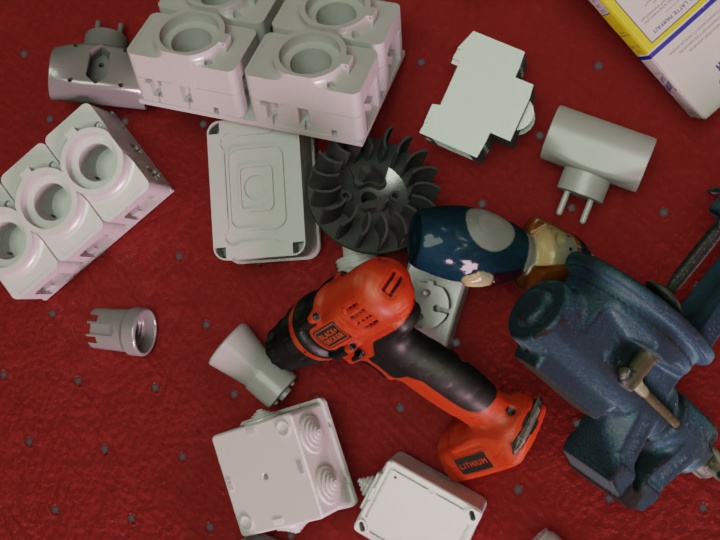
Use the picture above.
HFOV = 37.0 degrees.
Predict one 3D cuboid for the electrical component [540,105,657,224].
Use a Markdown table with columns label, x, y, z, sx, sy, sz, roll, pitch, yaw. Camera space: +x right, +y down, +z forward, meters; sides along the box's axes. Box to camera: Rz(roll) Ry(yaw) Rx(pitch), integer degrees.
| label | x | y | z | sx | sy | sz | roll | pitch | yaw |
| --- | --- | --- | --- | --- | --- | --- | --- | --- | --- |
| electrical component | 0.174 | -0.075 | 0.818 | 0.077 | 0.044 | 0.079 | 22 | 93 | 11 |

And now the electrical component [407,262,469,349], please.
| label | x | y | z | sx | sy | sz | roll | pitch | yaw |
| --- | --- | --- | --- | --- | --- | --- | --- | --- | --- |
| electrical component | 0.052 | 0.026 | 0.824 | 0.047 | 0.076 | 0.083 | 17 | 92 | 11 |

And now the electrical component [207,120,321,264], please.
| label | x | y | z | sx | sy | sz | roll | pitch | yaw |
| --- | --- | --- | --- | --- | --- | --- | --- | --- | --- |
| electrical component | -0.075 | -0.063 | 0.861 | 0.078 | 0.057 | 0.113 | -4 | 88 | 11 |

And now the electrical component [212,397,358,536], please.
| label | x | y | z | sx | sy | sz | roll | pitch | yaw |
| --- | --- | --- | --- | --- | --- | --- | --- | --- | --- |
| electrical component | -0.061 | 0.156 | 0.844 | 0.100 | 0.048 | 0.099 | -21 | 85 | 31 |

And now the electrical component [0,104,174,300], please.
| label | x | y | z | sx | sy | sz | roll | pitch | yaw |
| --- | --- | --- | --- | --- | --- | --- | --- | --- | --- |
| electrical component | -0.246 | -0.055 | 0.893 | 0.150 | 0.062 | 0.089 | -39 | 82 | 8 |

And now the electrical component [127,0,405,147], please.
| label | x | y | z | sx | sy | sz | roll | pitch | yaw |
| --- | --- | --- | --- | --- | --- | --- | --- | --- | --- |
| electrical component | -0.071 | -0.170 | 0.829 | 0.186 | 0.060 | 0.105 | 13 | 55 | 15 |

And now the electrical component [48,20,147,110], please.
| label | x | y | z | sx | sy | sz | roll | pitch | yaw |
| --- | --- | --- | --- | --- | --- | --- | --- | --- | --- |
| electrical component | -0.213 | -0.174 | 0.894 | 0.077 | 0.043 | 0.079 | 5 | 66 | -6 |

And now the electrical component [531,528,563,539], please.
| label | x | y | z | sx | sy | sz | roll | pitch | yaw |
| --- | --- | --- | --- | --- | --- | --- | --- | --- | --- |
| electrical component | 0.149 | 0.230 | 0.817 | 0.055 | 0.045 | 0.045 | 43 | 97 | 9 |

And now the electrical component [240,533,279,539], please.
| label | x | y | z | sx | sy | sz | roll | pitch | yaw |
| --- | --- | --- | --- | --- | --- | --- | --- | --- | --- |
| electrical component | -0.059 | 0.255 | 0.850 | 0.096 | 0.061 | 0.061 | 22 | 93 | 11 |

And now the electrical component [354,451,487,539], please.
| label | x | y | z | sx | sy | sz | roll | pitch | yaw |
| --- | --- | --- | --- | --- | --- | --- | --- | --- | --- |
| electrical component | 0.042 | 0.184 | 0.831 | 0.096 | 0.061 | 0.061 | 28 | 95 | 11 |

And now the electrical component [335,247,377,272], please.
| label | x | y | z | sx | sy | sz | roll | pitch | yaw |
| --- | --- | --- | --- | --- | --- | --- | --- | --- | --- |
| electrical component | 0.000 | 0.000 | 0.852 | 0.043 | 0.043 | 0.062 | -16 | 85 | 11 |

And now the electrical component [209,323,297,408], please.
| label | x | y | z | sx | sy | sz | roll | pitch | yaw |
| --- | --- | --- | --- | --- | --- | --- | --- | --- | --- |
| electrical component | -0.084 | 0.080 | 0.869 | 0.065 | 0.044 | 0.044 | 41 | 97 | 4 |

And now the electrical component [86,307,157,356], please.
| label | x | y | z | sx | sy | sz | roll | pitch | yaw |
| --- | --- | --- | --- | --- | --- | --- | --- | --- | --- |
| electrical component | -0.199 | 0.050 | 0.893 | 0.046 | 0.040 | 0.040 | 4 | 90 | 18 |
